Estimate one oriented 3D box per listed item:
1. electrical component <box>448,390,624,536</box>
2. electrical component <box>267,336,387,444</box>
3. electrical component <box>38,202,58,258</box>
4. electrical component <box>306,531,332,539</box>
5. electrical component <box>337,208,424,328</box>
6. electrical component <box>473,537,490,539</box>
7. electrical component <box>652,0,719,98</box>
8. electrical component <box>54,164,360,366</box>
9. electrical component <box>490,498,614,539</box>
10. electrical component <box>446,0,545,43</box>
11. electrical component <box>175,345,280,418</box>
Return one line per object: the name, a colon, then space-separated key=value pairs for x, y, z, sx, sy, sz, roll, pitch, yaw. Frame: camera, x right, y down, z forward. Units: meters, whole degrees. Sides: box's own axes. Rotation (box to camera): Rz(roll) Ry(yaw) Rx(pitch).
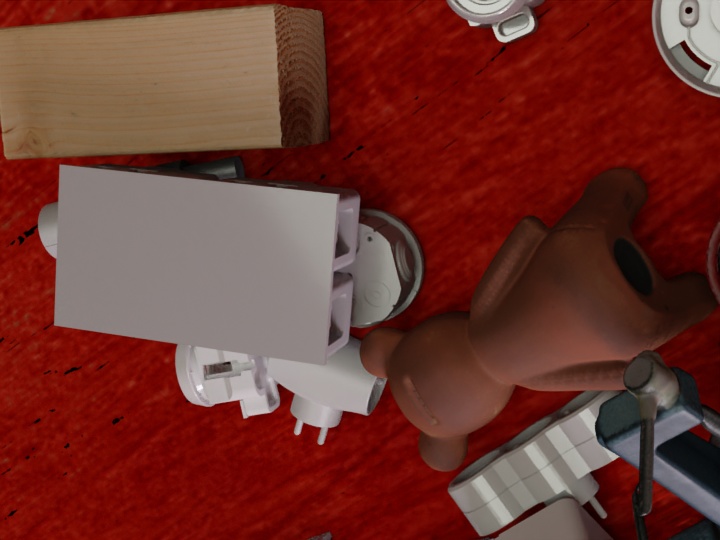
electrical component: x=0.133 y=0.139 z=0.715 sx=0.138 sy=0.052 sz=0.073 roll=-37 pitch=87 yaw=20
electrical component: x=-0.027 y=0.085 z=0.762 sx=0.077 sy=0.043 sz=0.079 roll=20 pitch=106 yaw=14
electrical component: x=-0.191 y=-0.037 z=0.794 sx=0.081 sy=0.043 sz=0.043 roll=-12 pitch=96 yaw=20
electrical component: x=-0.105 y=0.268 z=0.788 sx=0.186 sy=0.105 sz=0.060 roll=-25 pitch=92 yaw=21
electrical component: x=0.000 y=0.000 z=0.734 sx=0.080 sy=0.051 sz=0.080 roll=3 pitch=101 yaw=18
electrical component: x=0.080 y=0.272 z=0.737 sx=0.062 sy=0.089 sz=0.150 roll=-15 pitch=95 yaw=20
electrical component: x=0.222 y=-0.150 z=0.627 sx=0.099 sy=0.064 sz=0.099 roll=3 pitch=101 yaw=17
electrical component: x=-0.099 y=-0.008 z=0.700 sx=0.186 sy=0.060 sz=0.105 roll=7 pitch=100 yaw=15
electrical component: x=0.140 y=0.212 z=0.696 sx=0.078 sy=0.057 sz=0.113 roll=-35 pitch=120 yaw=16
electrical component: x=0.083 y=-0.182 z=0.671 sx=0.058 sy=0.057 sz=0.078 roll=-21 pitch=93 yaw=20
electrical component: x=-0.096 y=0.067 z=0.775 sx=0.057 sy=0.058 sz=0.078 roll=-11 pitch=96 yaw=17
